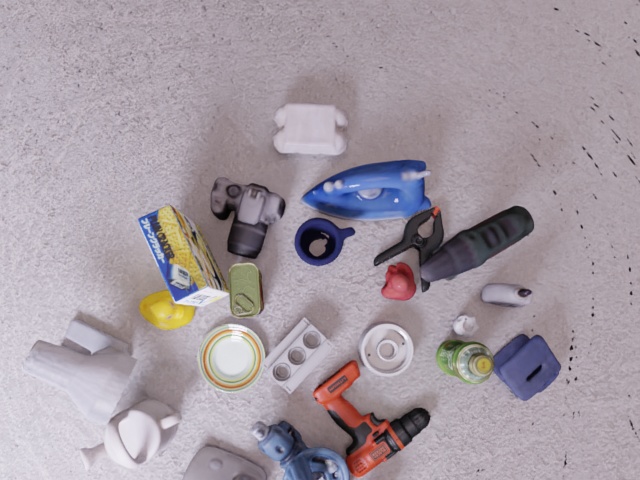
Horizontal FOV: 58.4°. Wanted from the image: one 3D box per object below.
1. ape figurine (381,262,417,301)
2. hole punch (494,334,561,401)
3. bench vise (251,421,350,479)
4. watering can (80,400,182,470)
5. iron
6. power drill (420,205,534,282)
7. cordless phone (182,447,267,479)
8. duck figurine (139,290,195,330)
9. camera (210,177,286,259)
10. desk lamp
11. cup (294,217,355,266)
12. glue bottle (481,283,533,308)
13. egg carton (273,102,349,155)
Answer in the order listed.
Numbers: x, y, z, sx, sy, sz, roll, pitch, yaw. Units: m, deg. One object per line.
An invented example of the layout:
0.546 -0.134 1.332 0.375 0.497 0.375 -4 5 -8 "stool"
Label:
0.152 0.083 1.098 0.078 0.092 0.076 -38 83 -5 "ape figurine"
0.394 0.239 1.077 0.109 0.091 0.101 -41 84 -5 "hole punch"
-0.041 0.407 0.989 0.207 0.220 0.121 22 83 3 "bench vise"
-0.332 0.351 1.010 0.101 0.194 0.173 44 85 6 "watering can"
0.088 -0.101 1.099 0.258 0.141 0.119 -7 82 -1 "iron"
0.270 0.020 1.048 0.229 0.208 0.075 -30 83 -4 "power drill"
-0.175 0.441 1.002 0.147 0.185 0.094 19 83 3 "cordless phone"
-0.299 0.133 1.095 0.104 0.086 0.077 9 82 2 "duck figurine"
-0.151 -0.040 1.111 0.143 0.101 0.137 15 82 2 "camera"
-0.413 0.230 1.017 0.203 0.213 0.118 24 83 4 "desk lamp"
0.010 0.004 1.108 0.118 0.095 0.092 -19 82 -2 "cup"
0.355 0.101 1.054 0.078 0.173 0.037 12 82 2 "glue bottle"
-0.018 -0.223 1.152 0.150 0.069 0.107 1 82 0 "egg carton"
